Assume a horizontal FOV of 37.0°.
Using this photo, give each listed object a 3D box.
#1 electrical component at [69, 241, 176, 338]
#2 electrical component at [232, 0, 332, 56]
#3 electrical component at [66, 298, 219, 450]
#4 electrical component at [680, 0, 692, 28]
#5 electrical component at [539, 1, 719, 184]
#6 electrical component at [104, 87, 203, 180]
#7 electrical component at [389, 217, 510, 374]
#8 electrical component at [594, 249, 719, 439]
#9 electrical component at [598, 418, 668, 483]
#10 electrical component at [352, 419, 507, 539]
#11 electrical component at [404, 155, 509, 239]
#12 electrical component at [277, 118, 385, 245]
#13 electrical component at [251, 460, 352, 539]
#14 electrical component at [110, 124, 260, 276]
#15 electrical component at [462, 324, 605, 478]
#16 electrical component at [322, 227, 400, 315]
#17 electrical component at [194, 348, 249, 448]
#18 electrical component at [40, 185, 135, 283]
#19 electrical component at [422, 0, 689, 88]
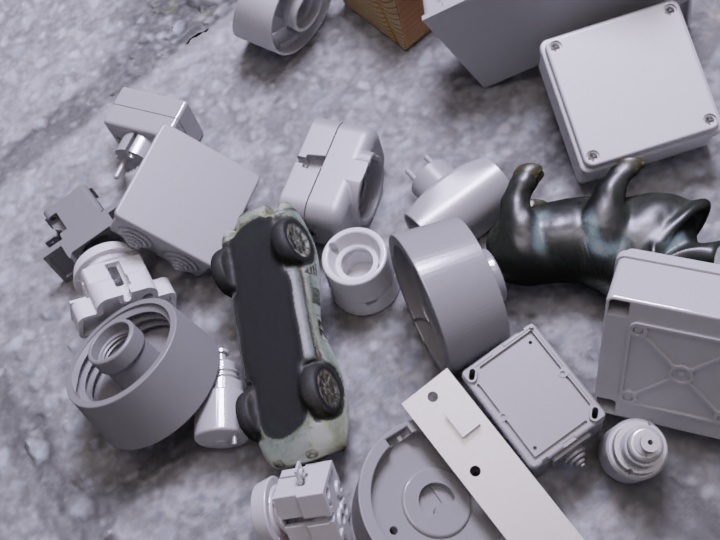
[{"bbox_3d":[-0.192,0.015,0.846,0.078,0.058,0.057,-17,54,-23],"label":"electrical component"},{"bbox_3d":[-0.069,-0.238,0.936,0.064,0.099,0.099,32,73,19],"label":"electrical component"},{"bbox_3d":[-0.165,0.070,0.788,0.108,0.060,0.108,-22,39,20],"label":"electrical component"},{"bbox_3d":[0.229,-0.215,0.887,0.081,0.042,0.063,25,72,24],"label":"electrical component"},{"bbox_3d":[0.204,-0.135,0.824,0.109,0.056,0.108,-17,81,3],"label":"electrical component"},{"bbox_3d":[-0.184,-0.107,0.917,0.066,0.047,0.076,15,66,19],"label":"electrical component"},{"bbox_3d":[0.069,0.014,0.765,0.060,0.108,0.108,-22,60,-7],"label":"electrical component"},{"bbox_3d":[0.215,0.050,0.705,0.109,0.108,0.056,12,42,18],"label":"electrical component"},{"bbox_3d":[0.181,0.117,0.702,0.040,0.078,0.040,-1,74,2],"label":"electrical component"},{"bbox_3d":[0.046,0.158,0.711,0.108,0.060,0.108,5,61,-10],"label":"electrical component"},{"bbox_3d":[0.067,-0.060,0.838,0.077,0.043,0.079,-36,61,-8],"label":"electrical component"},{"bbox_3d":[-0.018,-0.069,0.856,0.059,0.053,0.095,13,66,19],"label":"electrical component"},{"bbox_3d":[-0.042,0.163,0.738,0.055,0.066,0.048,-12,24,15],"label":"electrical component"},{"bbox_3d":[-0.141,-0.053,0.857,0.100,0.048,0.099,29,67,-13],"label":"electrical component"},{"bbox_3d":[0.122,0.097,0.736,0.062,0.061,0.096,-35,69,-5],"label":"electrical component"},{"bbox_3d":[0.000,0.000,0.819,0.055,0.047,0.055,-5,61,10],"label":"electrical component"},{"bbox_3d":[-0.102,0.095,0.795,0.040,0.040,0.078,-9,60,8],"label":"electrical component"},{"bbox_3d":[-0.226,-0.033,0.890,0.081,0.042,0.063,-36,59,-8],"label":"electrical component"},{"bbox_3d":[0.152,-0.227,0.837,0.186,0.105,0.060,-20,58,27],"label":"electrical component"}]
